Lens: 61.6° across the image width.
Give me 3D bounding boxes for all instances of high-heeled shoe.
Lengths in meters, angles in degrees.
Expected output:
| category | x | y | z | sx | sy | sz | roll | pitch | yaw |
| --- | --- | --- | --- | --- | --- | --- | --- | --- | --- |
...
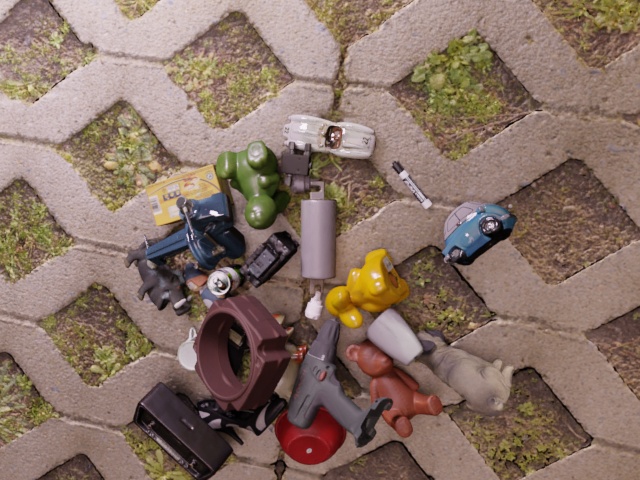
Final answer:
| category | x | y | z | sx | sy | sz | roll | pitch | yaw |
| --- | --- | --- | --- | --- | --- | --- | --- | --- | --- |
| high-heeled shoe | -0.175 | 0.363 | 1.181 | 0.145 | 0.086 | 0.248 | 46 | 124 | 5 |

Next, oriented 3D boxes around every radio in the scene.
| category | x | y | z | sx | sy | sz | roll | pitch | yaw |
| --- | --- | --- | --- | --- | --- | --- | --- | --- | --- |
| radio | -0.316 | 0.439 | 1.219 | 0.229 | 0.073 | 0.131 | 42 | 137 | 5 |

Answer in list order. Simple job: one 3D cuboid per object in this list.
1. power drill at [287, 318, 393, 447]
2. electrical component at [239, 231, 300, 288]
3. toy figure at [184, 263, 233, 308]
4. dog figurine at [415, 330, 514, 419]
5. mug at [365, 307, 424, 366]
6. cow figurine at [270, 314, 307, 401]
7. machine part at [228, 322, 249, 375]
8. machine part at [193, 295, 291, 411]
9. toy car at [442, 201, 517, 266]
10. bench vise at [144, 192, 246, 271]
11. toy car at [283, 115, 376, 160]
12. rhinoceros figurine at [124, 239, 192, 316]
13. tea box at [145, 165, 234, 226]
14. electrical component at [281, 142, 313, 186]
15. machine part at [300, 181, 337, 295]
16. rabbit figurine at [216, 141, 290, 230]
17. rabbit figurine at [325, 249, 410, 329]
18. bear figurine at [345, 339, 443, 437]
| category | x | y | z | sx | sy | sz | roll | pitch | yaw |
| --- | --- | --- | --- | --- | --- | --- | --- | --- | --- |
| power drill | 0.041 | 0.298 | 1.088 | 0.208 | 0.086 | 0.232 | 27 | 87 | 29 |
| electrical component | -0.108 | 0.041 | 1.143 | 0.058 | 0.134 | 0.115 | 43 | 103 | 4 |
| toy figure | -0.252 | 0.112 | 1.212 | 0.154 | 0.058 | 0.064 | 41 | 118 | 3 |
| dog figurine | 0.271 | 0.263 | 1.078 | 0.191 | 0.172 | 0.121 | 26 | 88 | 0 |
| mug | 0.156 | 0.205 | 1.092 | 0.081 | 0.109 | 0.107 | -41 | 67 | -9 |
| cow figurine | -0.094 | 0.259 | 1.188 | 0.127 | 0.085 | 0.194 | 2 | 97 | 5 |
| machine part | -0.200 | 0.255 | 1.219 | 0.084 | 0.039 | 0.138 | 21 | 104 | 33 |
| machine part | -0.168 | 0.231 | 1.110 | 0.201 | 0.087 | 0.201 | 42 | 116 | 34 |
| toy car | 0.308 | -0.023 | 1.085 | 0.161 | 0.109 | 0.103 | -41 | 65 | 22 |
| bench vise | -0.277 | -0.001 | 1.136 | 0.241 | 0.223 | 0.129 | -23 | 67 | 13 |
| toy car | 0.018 | -0.217 | 1.137 | 0.202 | 0.056 | 0.073 | 11 | 97 | 9 |
| rhinoceros figurine | -0.364 | 0.091 | 1.232 | 0.112 | 0.073 | 0.190 | -30 | 87 | 1 |
| tea box | -0.290 | -0.099 | 1.198 | 0.170 | 0.068 | 0.098 | -14 | 93 | 10 |
| electrical component | -0.047 | -0.157 | 1.123 | 0.063 | 0.021 | 0.094 | 9 | 97 | 12 |
| machine part | -0.002 | -0.003 | 1.149 | 0.079 | 0.079 | 0.243 | 2 | 94 | 10 |
| rabbit figurine | -0.134 | -0.096 | 1.127 | 0.121 | 0.159 | 0.170 | -13 | 74 | 13 |
| rabbit figurine | 0.083 | 0.120 | 1.120 | 0.173 | 0.162 | 0.121 | -25 | 102 | 29 |
| bear figurine | 0.149 | 0.289 | 1.125 | 0.120 | 0.132 | 0.195 | -25 | 94 | -21 |
